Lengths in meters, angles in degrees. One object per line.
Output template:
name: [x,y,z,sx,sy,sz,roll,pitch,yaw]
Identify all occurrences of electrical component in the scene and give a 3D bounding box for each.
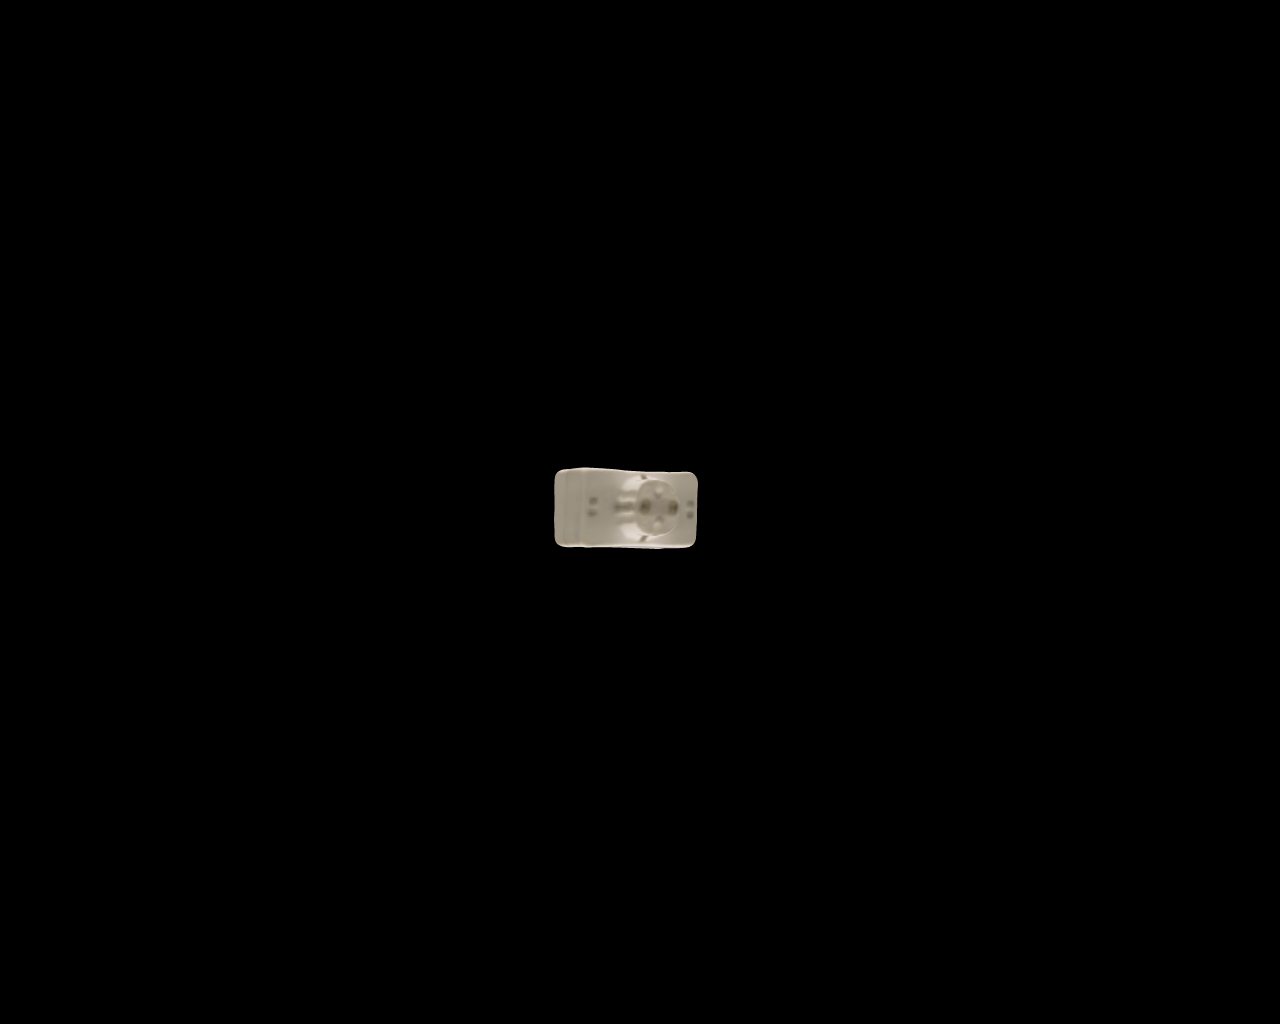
electrical component: [0.001,-0.003,0.650,0.083,0.047,0.075,2,-3,-31]
